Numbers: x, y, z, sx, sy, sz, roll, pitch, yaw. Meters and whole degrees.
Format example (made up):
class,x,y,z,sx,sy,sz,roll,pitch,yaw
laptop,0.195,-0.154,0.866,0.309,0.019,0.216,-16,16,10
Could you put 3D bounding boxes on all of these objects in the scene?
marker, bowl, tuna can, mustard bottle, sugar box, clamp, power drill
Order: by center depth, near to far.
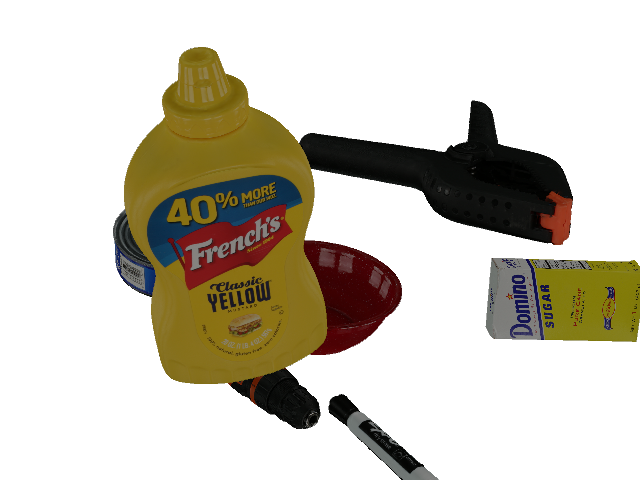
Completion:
class,x,y,z,sx,sy,sz,roll,pitch,yaw
mustard bottle,-0.050,-0.012,0.551,0.096,0.192,0.058,-11,40,-8
clamp,0.089,-0.047,0.727,0.164,0.036,0.210,-12,27,-18
tuna can,-0.110,0.005,0.792,0.086,0.034,0.086,3,39,-3
marker,0.045,0.154,0.813,0.020,0.020,0.121,0,25,-39
bowl,-0.005,0.061,1.013,0.162,0.055,0.162,4,28,-3
power drill,-0.042,0.097,1.196,0.057,0.188,0.185,13,12,-47
sugar box,0.290,0.071,1.269,0.176,0.093,0.048,0,18,-4
